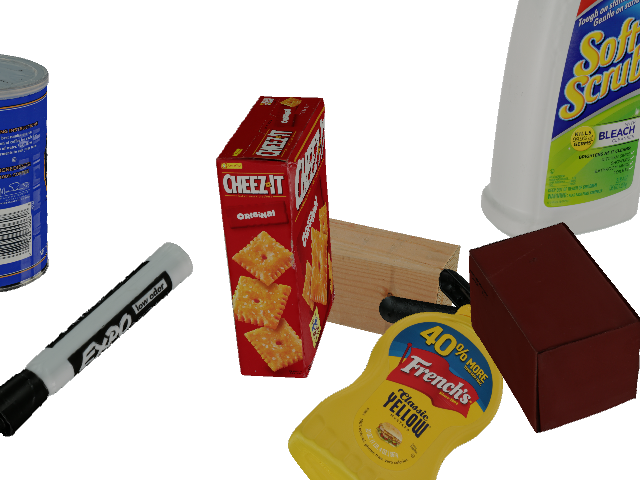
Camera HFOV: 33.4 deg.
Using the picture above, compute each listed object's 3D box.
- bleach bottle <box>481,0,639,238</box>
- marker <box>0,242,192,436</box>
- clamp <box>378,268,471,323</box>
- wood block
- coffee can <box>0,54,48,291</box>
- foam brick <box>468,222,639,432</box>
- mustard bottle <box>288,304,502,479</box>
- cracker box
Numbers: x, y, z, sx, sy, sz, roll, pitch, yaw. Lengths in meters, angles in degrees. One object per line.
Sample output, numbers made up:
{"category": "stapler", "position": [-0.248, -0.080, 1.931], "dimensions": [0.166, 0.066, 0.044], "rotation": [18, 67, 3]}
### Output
{"category": "bleach bottle", "position": [0.156, -0.127, 0.645], "dimensions": [0.102, 0.251, 0.068], "rotation": [-11, 31, -17]}
{"category": "marker", "position": [-0.100, 0.041, 0.462], "dimensions": [0.020, 0.020, 0.121], "rotation": [0, 33, 42]}
{"category": "clamp", "position": [0.153, 0.072, 0.994], "dimensions": [0.172, 0.039, 0.120], "rotation": [21, 32, 23]}
{"category": "wood block", "position": [0.040, 0.039, 1.186], "dimensions": [0.206, 0.091, 0.090], "rotation": [13, 24, 17]}
{"category": "coffee can", "position": [-0.237, -0.048, 0.723], "dimensions": [0.103, 0.140, 0.103], "rotation": [5, 22, -2]}
{"category": "foam brick", "position": [0.107, 0.038, 0.495], "dimensions": [0.051, 0.053, 0.078], "rotation": [-15, 40, -8]}
{"category": "mustard bottle", "position": [0.072, 0.106, 0.744], "dimensions": [0.191, 0.096, 0.058], "rotation": [-43, -10, -31]}
{"category": "cracker box", "position": [-0.034, -0.007, 0.982], "dimensions": [0.072, 0.214, 0.164], "rotation": [2, 27, 10]}
